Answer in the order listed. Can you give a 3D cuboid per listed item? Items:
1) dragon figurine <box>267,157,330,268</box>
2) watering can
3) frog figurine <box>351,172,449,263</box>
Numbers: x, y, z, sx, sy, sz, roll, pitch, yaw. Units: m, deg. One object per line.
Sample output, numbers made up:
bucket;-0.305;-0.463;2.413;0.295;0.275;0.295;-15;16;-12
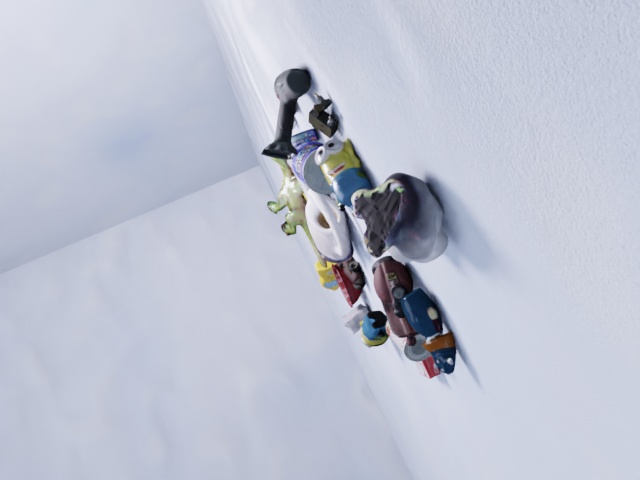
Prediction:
dragon figurine;-0.046;-0.116;1.593;0.411;0.124;0.239;55;150;3
watering can;0.004;-0.073;1.448;0.355;0.104;0.219;60;171;38
frog figurine;0.133;-0.021;0.737;0.158;0.121;0.140;21;-161;-43
